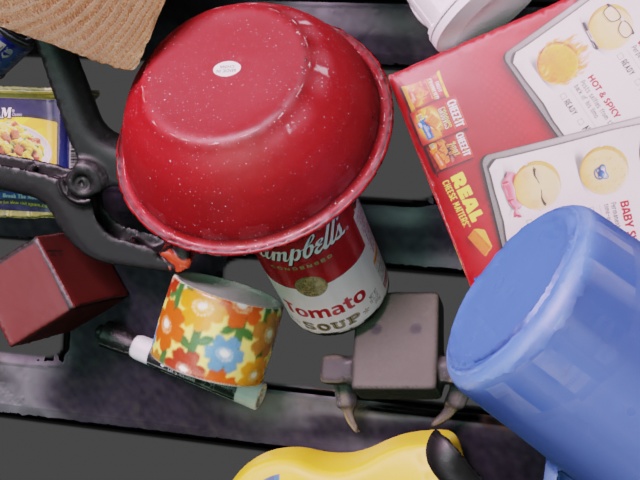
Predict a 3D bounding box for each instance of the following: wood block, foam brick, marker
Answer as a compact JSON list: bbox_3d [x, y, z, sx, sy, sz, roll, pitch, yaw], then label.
[{"bbox_3d":[-0.160,-0.181,0.601,0.206,0.090,0.090,45,113,50],"label":"wood block"},{"bbox_3d":[-0.171,0.029,0.686,0.051,0.078,0.053,-31,84,15],"label":"foam brick"},{"bbox_3d":[-0.093,0.081,0.699,0.121,0.020,0.020,20,98,13],"label":"marker"}]

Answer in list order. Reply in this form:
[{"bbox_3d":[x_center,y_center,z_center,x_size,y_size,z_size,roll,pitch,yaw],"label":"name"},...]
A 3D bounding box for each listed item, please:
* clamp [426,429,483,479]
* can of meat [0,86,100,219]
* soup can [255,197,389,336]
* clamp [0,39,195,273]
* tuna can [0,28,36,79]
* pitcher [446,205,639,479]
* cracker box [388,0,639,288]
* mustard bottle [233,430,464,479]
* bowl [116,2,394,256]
[{"bbox_3d":[0.150,0.190,0.620,0.164,0.036,0.210,-12,103,-13],"label":"clamp"},{"bbox_3d":[-0.197,-0.058,0.698,0.102,0.057,0.084,4,96,14],"label":"can of meat"},{"bbox_3d":[-0.004,0.001,0.620,0.068,0.102,0.068,-12,48,13],"label":"soup can"},{"bbox_3d":[-0.151,-0.036,0.648,0.120,0.039,0.171,-35,101,20],"label":"clamp"},{"bbox_3d":[-0.223,-0.146,0.683,0.034,0.086,0.086,-39,84,11],"label":"tuna can"},{"bbox_3d":[0.179,0.100,0.533,0.242,0.149,0.145,35,142,-10],"label":"pitcher"},{"bbox_3d":[0.168,-0.057,0.597,0.214,0.072,0.164,-22,90,14],"label":"cracker box"},{"bbox_3d":[-0.002,0.176,0.662,0.192,0.058,0.096,-9,96,15],"label":"mustard bottle"},{"bbox_3d":[-0.044,-0.074,0.574,0.162,0.055,0.162,-7,59,11],"label":"bowl"}]
